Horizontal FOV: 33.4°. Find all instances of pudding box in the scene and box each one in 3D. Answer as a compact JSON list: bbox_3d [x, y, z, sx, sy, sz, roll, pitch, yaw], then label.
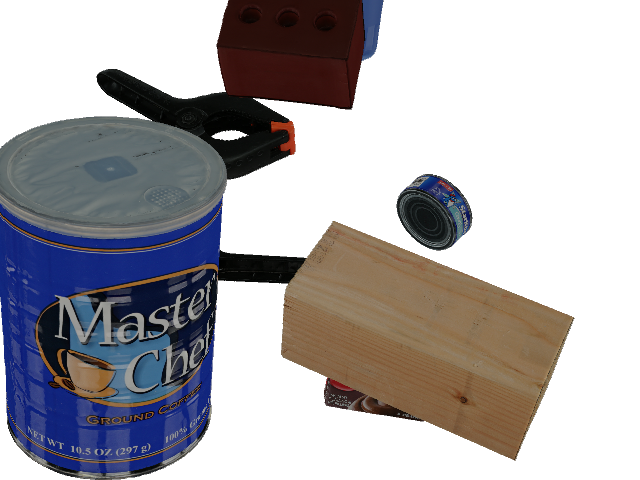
[{"bbox_3d":[0.066,0.142,1.162,0.113,0.090,0.039,9,23,-3],"label":"pudding box"}]

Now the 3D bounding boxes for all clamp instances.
[{"bbox_3d":[-0.128,0.030,1.046,0.210,0.036,0.164,13,22,39],"label":"clamp"},{"bbox_3d":[-0.107,-0.091,0.833,0.171,0.120,0.039,-3,-29,-4],"label":"clamp"}]

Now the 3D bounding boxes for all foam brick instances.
[{"bbox_3d":[-0.016,-0.115,0.622,0.078,0.053,0.051,7,-25,9],"label":"foam brick"}]

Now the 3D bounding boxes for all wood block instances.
[{"bbox_3d":[0.080,0.078,0.848,0.206,0.091,0.090,23,49,15],"label":"wood block"}]

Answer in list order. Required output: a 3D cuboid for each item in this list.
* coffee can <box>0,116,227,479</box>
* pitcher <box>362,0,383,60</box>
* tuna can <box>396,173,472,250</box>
[{"bbox_3d":[-0.099,0.026,0.505,0.102,0.140,0.103,5,31,-3],"label":"coffee can"},{"bbox_3d":[0.009,-0.273,0.885,0.145,0.243,0.149,7,19,9],"label":"pitcher"},{"bbox_3d":[0.130,-0.032,1.226,0.033,0.086,0.086,-40,24,-32],"label":"tuna can"}]
